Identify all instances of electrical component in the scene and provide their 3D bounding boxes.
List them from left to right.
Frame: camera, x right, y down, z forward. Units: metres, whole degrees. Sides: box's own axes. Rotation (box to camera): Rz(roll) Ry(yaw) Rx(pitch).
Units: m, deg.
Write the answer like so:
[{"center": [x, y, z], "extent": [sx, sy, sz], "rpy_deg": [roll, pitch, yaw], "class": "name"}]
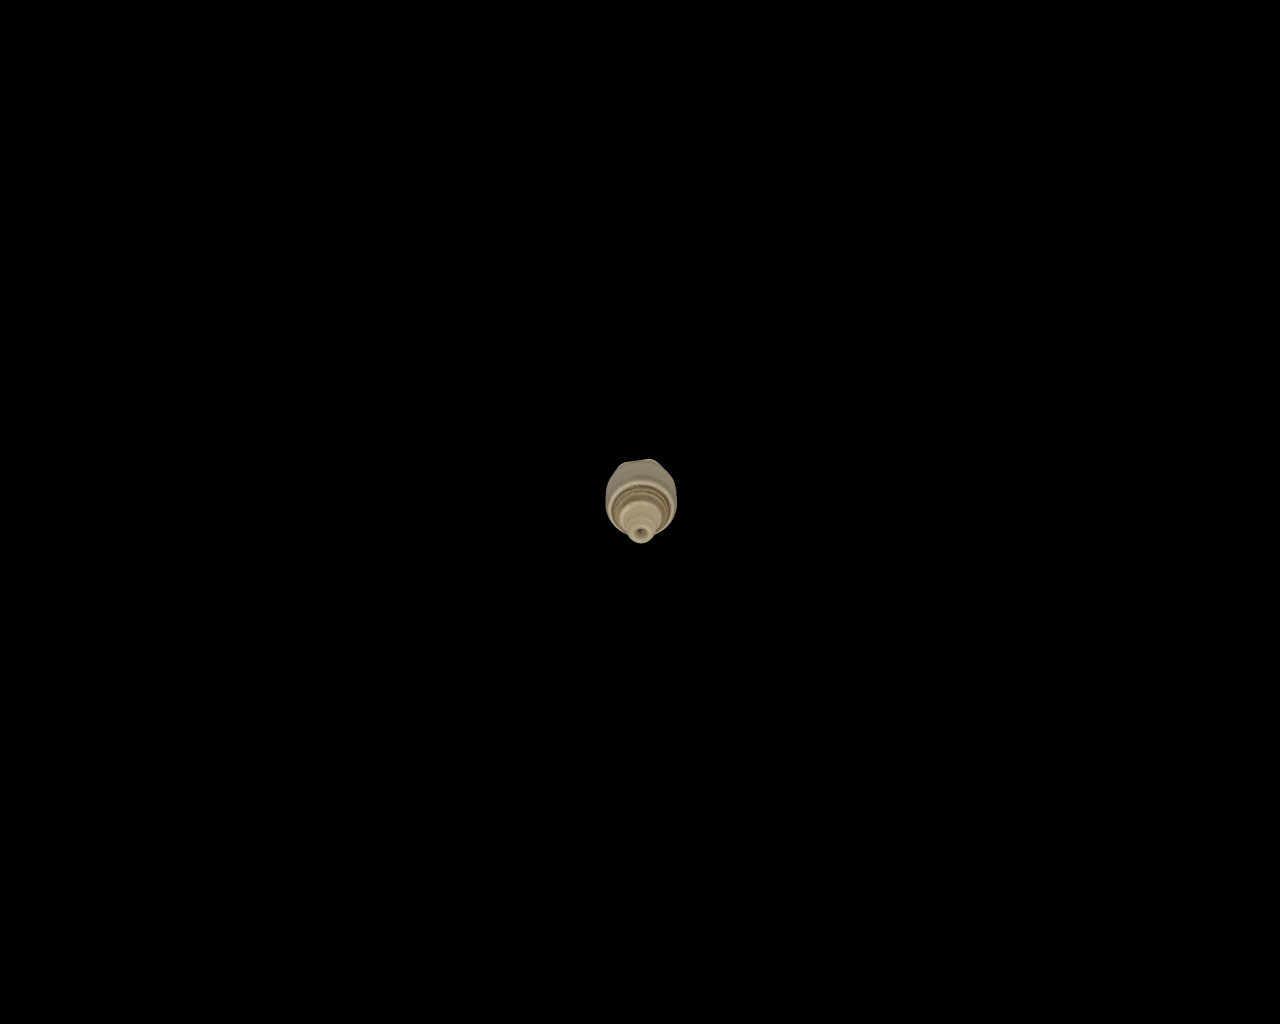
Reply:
[{"center": [0.001, -0.003, 0.650], "extent": [0.043, 0.043, 0.062], "rpy_deg": [0, 31, 0], "class": "electrical component"}]
